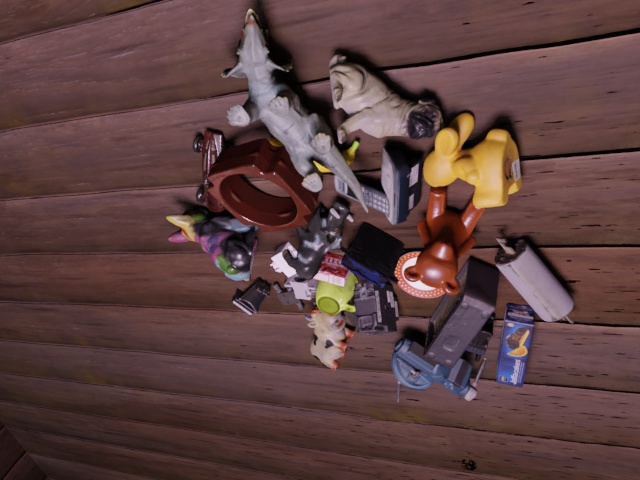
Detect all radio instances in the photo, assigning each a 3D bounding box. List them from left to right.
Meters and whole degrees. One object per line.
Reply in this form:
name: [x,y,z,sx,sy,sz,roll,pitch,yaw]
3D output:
radio: [0.301,0.162,1.160,0.073,0.131,0.229,22,130,5]

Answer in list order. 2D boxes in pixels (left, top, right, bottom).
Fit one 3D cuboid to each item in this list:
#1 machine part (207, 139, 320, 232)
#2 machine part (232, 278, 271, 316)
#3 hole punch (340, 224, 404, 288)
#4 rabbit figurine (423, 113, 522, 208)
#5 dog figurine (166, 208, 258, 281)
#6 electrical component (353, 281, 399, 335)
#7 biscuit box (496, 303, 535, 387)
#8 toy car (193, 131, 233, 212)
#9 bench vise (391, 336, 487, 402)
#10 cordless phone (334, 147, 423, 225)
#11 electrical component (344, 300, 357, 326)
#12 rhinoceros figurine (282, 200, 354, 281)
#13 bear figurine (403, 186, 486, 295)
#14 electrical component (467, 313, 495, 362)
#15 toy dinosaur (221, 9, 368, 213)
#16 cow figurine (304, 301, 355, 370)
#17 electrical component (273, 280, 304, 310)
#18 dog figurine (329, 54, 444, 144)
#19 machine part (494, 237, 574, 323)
machine part: [-0.116,-0.111,1.131,0.202,0.087,0.200,-7,140,38]
machine part: [-0.179,0.151,1.423,0.084,0.039,0.139,45,131,-6]
hole punch: [0.107,0.045,1.174,0.142,0.116,0.092,32,139,-1]
rabbit figurine: [0.259,-0.138,0.971,0.173,0.122,0.162,4,127,45]
dog figurine: [-0.257,0.002,1.261,0.219,0.192,0.108,7,135,0]
electrical component: [0.131,0.157,1.228,0.058,0.115,0.134,-10,164,31]
biscuit box: [0.437,0.239,1.204,0.063,0.059,0.202,7,127,18]
toy car: [-0.241,-0.149,1.217,0.089,0.053,0.201,18,131,14]
bench vise: [0.261,0.323,1.313,0.224,0.129,0.240,23,151,-6]
cordless phone: [0.106,-0.124,1.071,0.184,0.089,0.146,24,140,29]
electrical component: [0.098,0.183,1.320,0.078,0.045,0.102,-14,118,29]
rhinoceros figurine: [-0.002,-0.004,1.173,0.112,0.073,0.190,38,103,38]
bear figurine: [0.236,0.000,1.025,0.120,0.196,0.131,20,129,13]
electrical component: [0.357,0.221,1.219,0.048,0.075,0.119,18,133,10]
toy dinosaur: [-0.047,-0.223,1.012,0.131,0.192,0.404,-29,121,24]
cow figurine: [0.019,0.236,1.370,0.127,0.085,0.194,25,137,11]
electrical component: [-0.079,0.145,1.384,0.063,0.021,0.094,-15,118,32]
dog figurine: [0.118,-0.257,0.967,0.191,0.121,0.172,-10,110,3]
machine part: [0.430,0.082,1.080,0.243,0.079,0.079,45,129,-13]
